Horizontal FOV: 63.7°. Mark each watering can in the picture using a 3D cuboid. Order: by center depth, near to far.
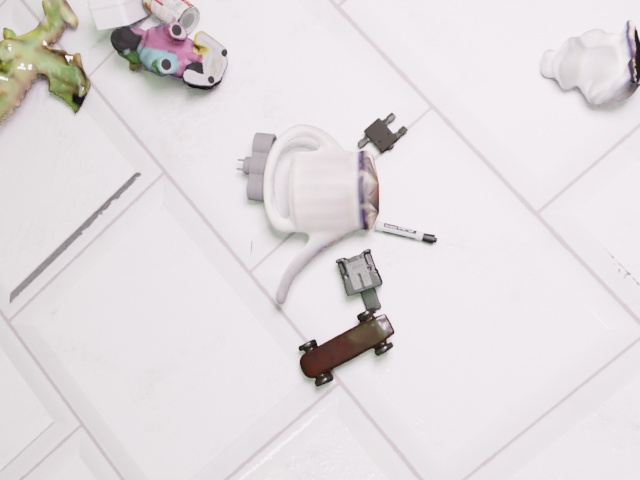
[{"bbox_3d":[0.003,-0.050,0.993,0.224,0.104,0.347,-1,92,8],"label":"watering can"}]

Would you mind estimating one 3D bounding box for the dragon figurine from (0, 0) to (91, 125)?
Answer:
[{"bbox_3d":[-0.629,-0.344,1.120,0.243,0.122,0.410,11,91,2],"label":"dragon figurine"}]

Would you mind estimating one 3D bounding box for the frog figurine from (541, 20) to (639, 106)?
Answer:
[{"bbox_3d":[0.492,-0.310,0.933,0.159,0.123,0.137,-4,98,46],"label":"frog figurine"}]
